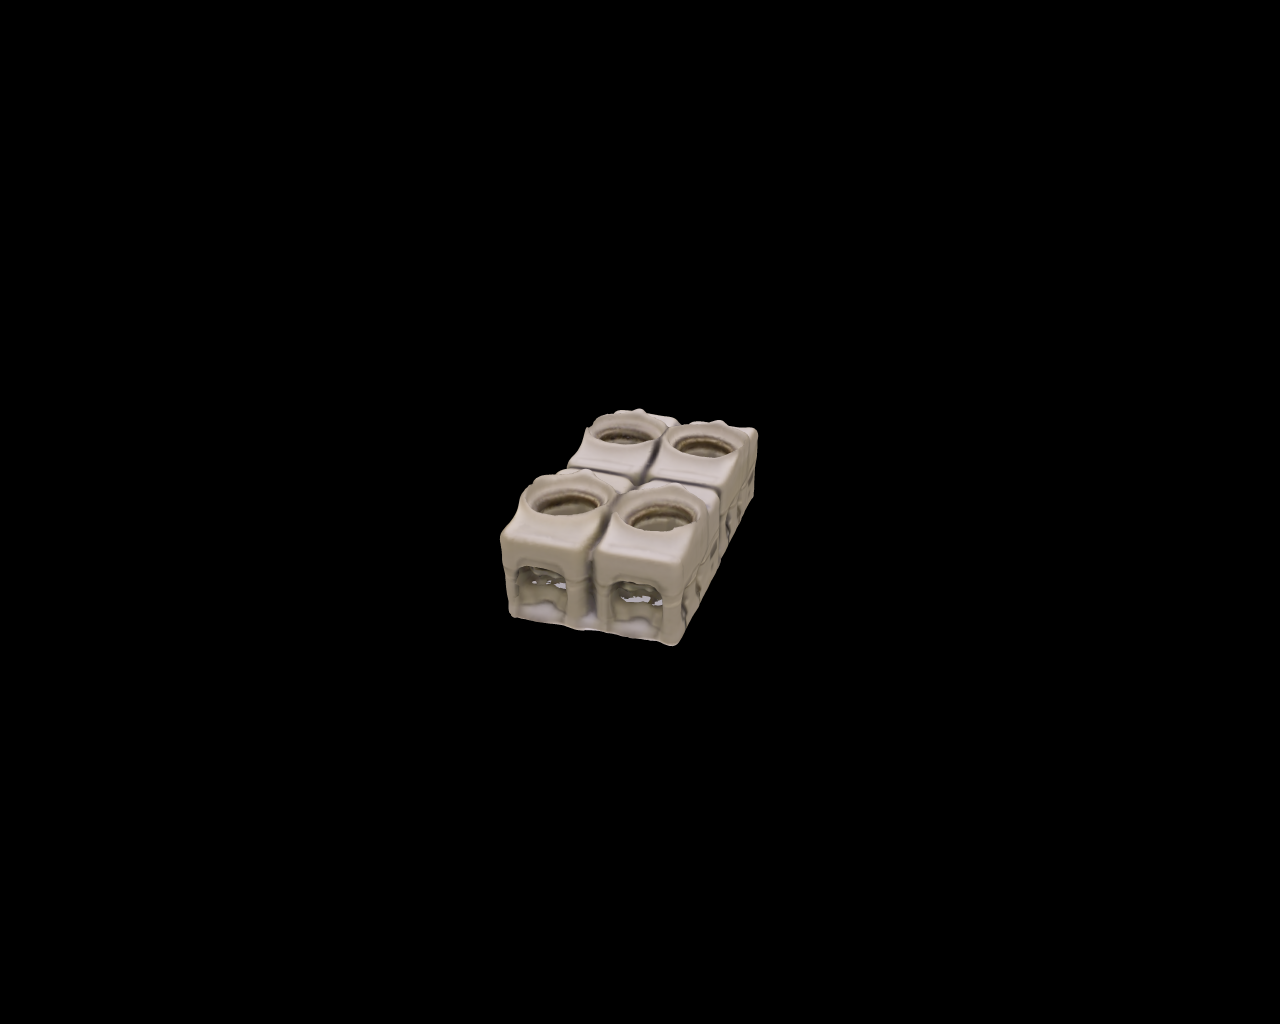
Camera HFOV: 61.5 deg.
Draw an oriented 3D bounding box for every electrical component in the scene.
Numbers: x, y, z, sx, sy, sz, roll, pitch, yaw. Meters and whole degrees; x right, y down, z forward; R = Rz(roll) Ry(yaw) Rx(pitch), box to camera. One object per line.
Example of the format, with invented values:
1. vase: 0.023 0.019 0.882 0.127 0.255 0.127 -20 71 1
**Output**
1. electrical component: 0.001 -0.003 0.650 0.105 0.060 0.186 9 30 17
